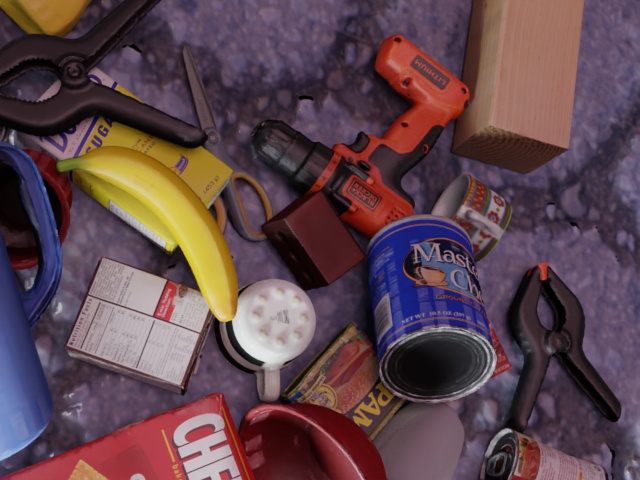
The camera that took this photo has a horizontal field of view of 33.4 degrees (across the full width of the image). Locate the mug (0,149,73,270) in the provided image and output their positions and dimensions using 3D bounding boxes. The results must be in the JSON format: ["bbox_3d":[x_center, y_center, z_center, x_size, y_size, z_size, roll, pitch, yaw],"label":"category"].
[{"bbox_3d":[-0.266,-0.031,0.902,0.117,0.081,0.093,2,106,-7],"label":"mug"}]

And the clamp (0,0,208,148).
[{"bbox_3d":[-0.206,-0.133,0.930,0.209,0.036,0.164,-19,76,-14],"label":"clamp"}]

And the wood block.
[{"bbox_3d":[0.204,-0.185,1.091,0.090,0.090,0.206,14,73,-14],"label":"wood block"}]

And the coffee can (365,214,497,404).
[{"bbox_3d":[0.097,0.061,0.962,0.102,0.103,0.140,12,42,-15],"label":"coffee can"}]

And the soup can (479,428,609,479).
[{"bbox_3d":[0.212,0.227,1.010,0.102,0.069,0.068,22,72,-12],"label":"soup can"}]

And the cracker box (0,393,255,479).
[{"bbox_3d":[-0.155,0.241,0.890,0.213,0.072,0.164,-19,84,-21],"label":"cracker box"}]

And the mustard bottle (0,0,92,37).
[{"bbox_3d":[-0.218,-0.275,0.998,0.096,0.058,0.191,44,69,-3],"label":"mustard bottle"}]

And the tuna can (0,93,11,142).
[{"bbox_3d":[-0.317,-0.101,0.939,0.086,0.034,0.086,4,77,-17],"label":"tuna can"}]

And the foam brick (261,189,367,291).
[{"bbox_3d":[-0.007,0.001,0.994,0.051,0.053,0.078,-40,101,-28],"label":"foam brick"}]

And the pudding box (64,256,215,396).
[{"bbox_3d":[-0.156,0.075,0.937,0.113,0.039,0.090,19,73,3],"label":"pudding box"}]

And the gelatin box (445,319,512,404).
[{"bbox_3d":[0.130,0.110,1.031,0.089,0.030,0.073,-24,85,-21],"label":"gelatin box"}]

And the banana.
[{"bbox_3d":[-0.131,-0.018,0.911,0.198,0.037,0.069,42,77,-4],"label":"banana"}]

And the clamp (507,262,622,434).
[{"bbox_3d":[0.222,0.110,1.056,0.120,0.039,0.171,-12,76,-24],"label":"clamp"}]

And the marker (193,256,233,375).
[{"bbox_3d":[-0.104,0.063,0.975,0.020,0.020,0.121,20,72,-12],"label":"marker"}]

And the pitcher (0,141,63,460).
[{"bbox_3d":[-0.282,0.047,0.823,0.149,0.145,0.243,-7,115,13],"label":"pitcher"}]

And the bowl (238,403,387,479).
[{"bbox_3d":[0.004,0.199,0.914,0.055,0.162,0.162,-31,88,-40],"label":"bowl"}]

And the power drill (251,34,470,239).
[{"bbox_3d":[0.047,-0.107,1.043,0.184,0.057,0.187,36,73,-10],"label":"power drill"}]

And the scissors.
[{"bbox_3d":[-0.115,-0.080,1.007,0.096,0.016,0.202,-30,87,-21],"label":"scissors"}]

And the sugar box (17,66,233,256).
[{"bbox_3d":[-0.176,-0.077,0.962,0.176,0.048,0.093,37,70,-1],"label":"sugar box"}]

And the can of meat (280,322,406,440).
[{"bbox_3d":[0.026,0.138,0.979,0.084,0.057,0.102,44,69,-1],"label":"can of meat"}]
